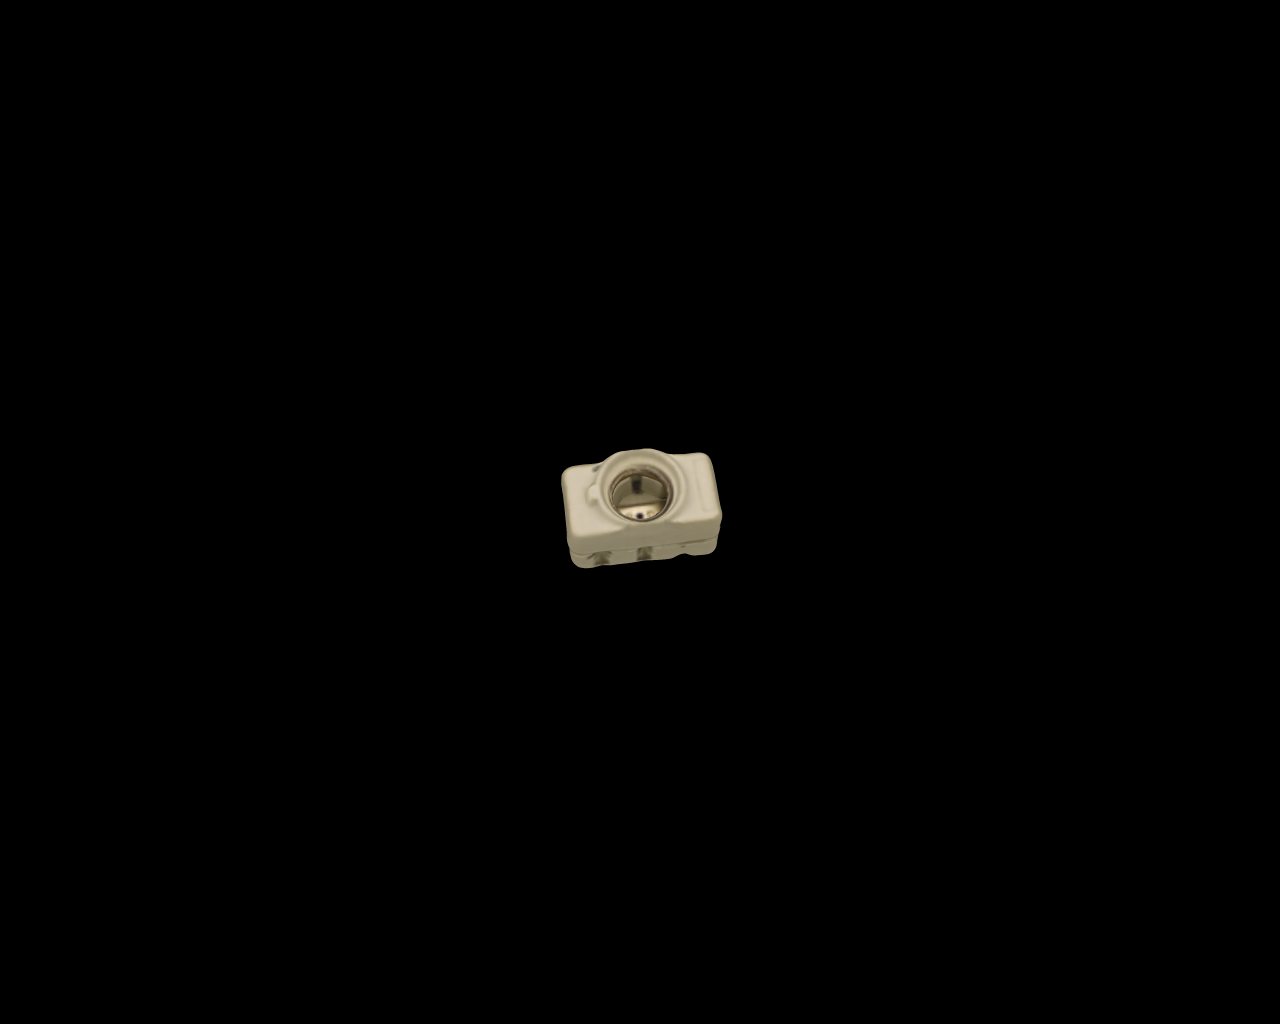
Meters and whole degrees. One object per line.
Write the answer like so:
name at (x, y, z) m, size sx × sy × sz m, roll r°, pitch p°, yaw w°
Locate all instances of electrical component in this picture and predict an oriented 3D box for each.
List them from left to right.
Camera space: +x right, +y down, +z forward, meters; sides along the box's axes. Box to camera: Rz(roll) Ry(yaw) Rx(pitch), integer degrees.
electrical component at (0.001, -0.003, 0.650) m, size 0.089 × 0.050 × 0.055 m, roll -6°, pitch -27°, yaw -3°
